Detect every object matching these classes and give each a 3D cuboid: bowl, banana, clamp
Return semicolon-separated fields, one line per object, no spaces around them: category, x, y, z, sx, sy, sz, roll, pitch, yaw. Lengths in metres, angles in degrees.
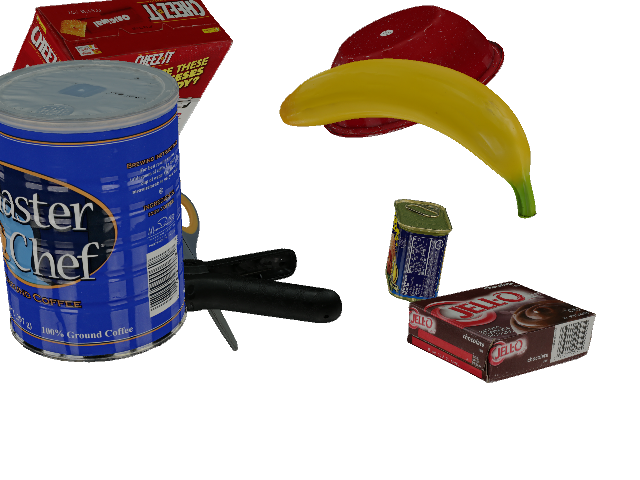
bowl;0.066;-0.149;0.884;0.162;0.055;0.162;-21;25;10
banana;0.054;-0.079;0.665;0.198;0.070;0.037;26;10;34
clamp;-0.093;0.036;0.814;0.209;0.036;0.165;-2;11;-20

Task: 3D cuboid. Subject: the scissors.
scissors;-0.139;0.024;1.228;0.016;0.201;0.096;-28;16;39

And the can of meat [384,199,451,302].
can of meat;0.102;0.011;1.141;0.057;0.084;0.102;7;19;-2

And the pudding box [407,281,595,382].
pudding box;0.136;0.066;0.808;0.113;0.039;0.090;-7;19;-36

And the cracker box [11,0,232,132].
cracker box;-0.194;-0.111;0.923;0.163;0.072;0.214;-20;-24;-44

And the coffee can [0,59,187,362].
coffee can;-0.128;-0.019;0.594;0.103;0.140;0.103;1;26;-1
